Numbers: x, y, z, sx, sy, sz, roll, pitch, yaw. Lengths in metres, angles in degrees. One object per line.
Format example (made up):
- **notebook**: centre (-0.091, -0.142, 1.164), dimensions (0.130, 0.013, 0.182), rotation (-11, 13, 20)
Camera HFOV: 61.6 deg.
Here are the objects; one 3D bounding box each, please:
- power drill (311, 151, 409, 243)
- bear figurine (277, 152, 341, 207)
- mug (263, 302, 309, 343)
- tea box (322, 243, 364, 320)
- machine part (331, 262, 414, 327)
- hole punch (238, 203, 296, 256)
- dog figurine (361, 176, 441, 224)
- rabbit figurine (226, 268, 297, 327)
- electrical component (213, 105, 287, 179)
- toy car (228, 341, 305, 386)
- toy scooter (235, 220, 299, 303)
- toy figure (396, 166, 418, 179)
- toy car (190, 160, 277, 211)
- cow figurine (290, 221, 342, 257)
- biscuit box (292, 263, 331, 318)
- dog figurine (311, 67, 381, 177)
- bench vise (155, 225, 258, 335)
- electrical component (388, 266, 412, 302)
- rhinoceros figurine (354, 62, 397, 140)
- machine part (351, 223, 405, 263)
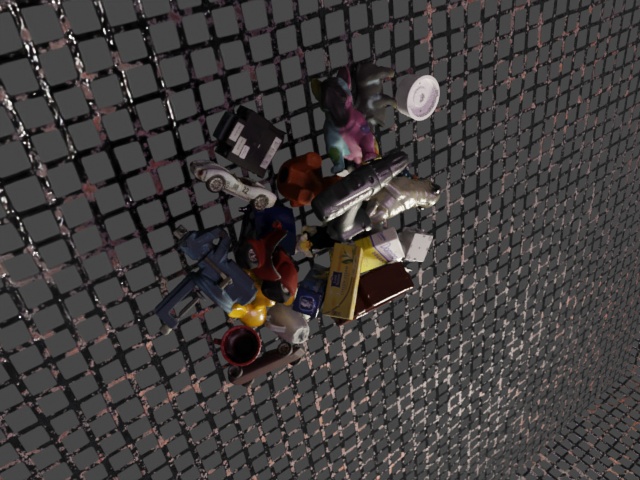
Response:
- **power drill**: centre (0.089, -0.086, 1.184), dimensions (0.232, 0.086, 0.207), rotation (-29, 163, -16)
- **bear figurine**: centre (0.002, -0.117, 1.223), dimensions (0.195, 0.132, 0.120), rotation (18, 84, -36)
- **mug**: centre (-0.084, 0.209, 1.337), dimensions (0.109, 0.107, 0.080), rotation (13, 103, -44)
- **tea box**: centre (0.056, 0.099, 1.266), dimensions (0.098, 0.068, 0.169), rotation (58, 40, -77)
- **machine part**: centre (0.128, 0.140, 1.415), dimensions (0.201, 0.087, 0.201), rotation (-20, 166, -28)
- **hole punch**: centre (-0.113, -0.021, 1.210), dimensions (0.142, 0.092, 0.115), rotation (1, 108, -35)
- **dog figurine**: centre (0.198, -0.090, 1.352), dimensions (0.190, 0.121, 0.172), rotation (19, 119, -25)
- **rabbit figurine**: centre (-0.149, 0.140, 1.250), dimensions (0.162, 0.122, 0.173), rotation (-3, 133, -34)
- **electrical component**: centre (-0.149, -0.206, 1.103), dimensions (0.134, 0.058, 0.115), rotation (29, 91, -43)
- **toy car**: centre (-0.136, 0.307, 1.344), dimensions (0.202, 0.053, 0.089), rotation (-26, 143, 5)
- **toy scooter**: centre (-0.096, 0.038, 1.138), dimensions (0.183, 0.075, 0.135), rotation (54, 49, -37)
- **toy figure**: centre (0.250, -0.141, 1.452), dimensions (0.058, 0.064, 0.154), rotation (-31, 135, 29)
- **toy car**: centre (-0.179, -0.115, 1.115), dimensions (0.201, 0.074, 0.056), rotation (23, 101, -43)
- **cow figurine**: centre (-0.003, -0.002, 1.290), dimensions (0.167, 0.098, 0.068), rotation (-25, 110, -30)
- **biscuit box**: centre (-0.012, 0.118, 1.298), dimensions (0.203, 0.059, 0.062), rotation (-55, 162, -73)
- **dog figurine**: centre (0.054, -0.259, 1.180), dimensions (0.191, 0.109, 0.219), rotation (-14, 87, -76)
- **bench vise**: centre (-0.258, 0.090, 1.117), dimensions (0.240, 0.129, 0.223), rotation (-45, 115, -5)
- **electrical component**: centre (0.203, 0.117, 1.540), dimensions (0.047, 0.075, 0.119), rotation (19, 102, -44)
- **rhinoceros figurine**: centre (0.116, -0.314, 1.245), dimensions (0.112, 0.073, 0.190), rotation (-22, 124, -30)
- **machine part**: centre (0.155, 0.002, 1.439), dimensions (0.243, 0.079, 0.079), rotation (31, 92, -42)
